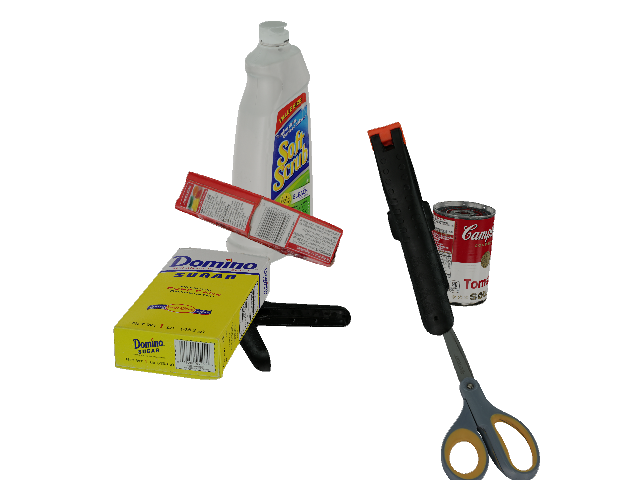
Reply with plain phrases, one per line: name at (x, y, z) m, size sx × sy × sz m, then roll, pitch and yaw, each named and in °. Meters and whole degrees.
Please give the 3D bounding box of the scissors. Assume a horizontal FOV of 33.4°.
scissors at (0.129, 0.154, 1.008) m, size 0.096 × 0.016 × 0.202 m, roll -24°, pitch 47°, yaw -15°

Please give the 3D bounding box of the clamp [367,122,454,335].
clamp at (0.076, -0.007, 0.868) m, size 0.039 × 0.171 × 0.120 m, roll -20°, pitch 20°, yaw 4°

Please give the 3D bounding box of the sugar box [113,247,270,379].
sugar box at (-0.109, 0.059, 0.948) m, size 0.093 × 0.048 × 0.176 m, roll 6°, pitch 25°, yaw 9°

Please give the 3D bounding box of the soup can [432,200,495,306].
soup can at (0.153, 0.014, 1.171) m, size 0.068 × 0.102 × 0.068 m, roll 3°, pitch 16°, yaw -1°

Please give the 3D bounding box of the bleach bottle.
bleach bottle at (-0.054, -0.107, 1.145) m, size 0.068 × 0.251 × 0.102 m, roll 20°, pitch 32°, yaw 36°

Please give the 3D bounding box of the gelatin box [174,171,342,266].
gelatin box at (-0.040, -0.013, 0.708) m, size 0.073 × 0.030 × 0.089 m, roll 21°, pitch 0°, yaw 41°

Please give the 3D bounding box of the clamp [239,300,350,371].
clamp at (-0.092, 0.094, 1.256) m, size 0.210 × 0.036 × 0.164 m, roll 13°, pitch 23°, yaw 27°
